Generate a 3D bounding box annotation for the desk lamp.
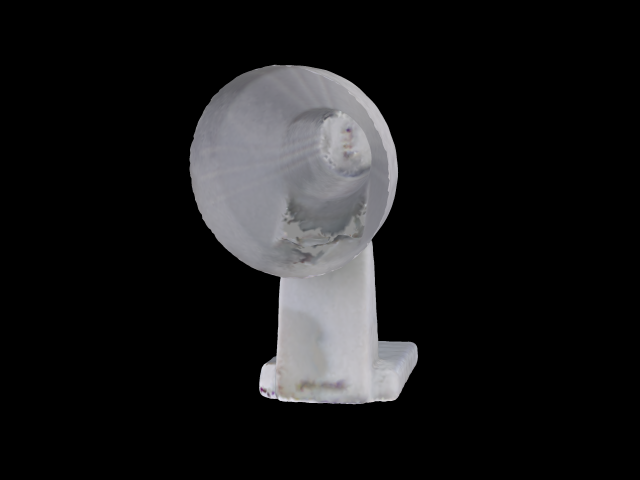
[{"bbox_3d":[0.004,0.001,0.400,0.117,0.213,0.204,0,0,16],"label":"desk lamp"}]
